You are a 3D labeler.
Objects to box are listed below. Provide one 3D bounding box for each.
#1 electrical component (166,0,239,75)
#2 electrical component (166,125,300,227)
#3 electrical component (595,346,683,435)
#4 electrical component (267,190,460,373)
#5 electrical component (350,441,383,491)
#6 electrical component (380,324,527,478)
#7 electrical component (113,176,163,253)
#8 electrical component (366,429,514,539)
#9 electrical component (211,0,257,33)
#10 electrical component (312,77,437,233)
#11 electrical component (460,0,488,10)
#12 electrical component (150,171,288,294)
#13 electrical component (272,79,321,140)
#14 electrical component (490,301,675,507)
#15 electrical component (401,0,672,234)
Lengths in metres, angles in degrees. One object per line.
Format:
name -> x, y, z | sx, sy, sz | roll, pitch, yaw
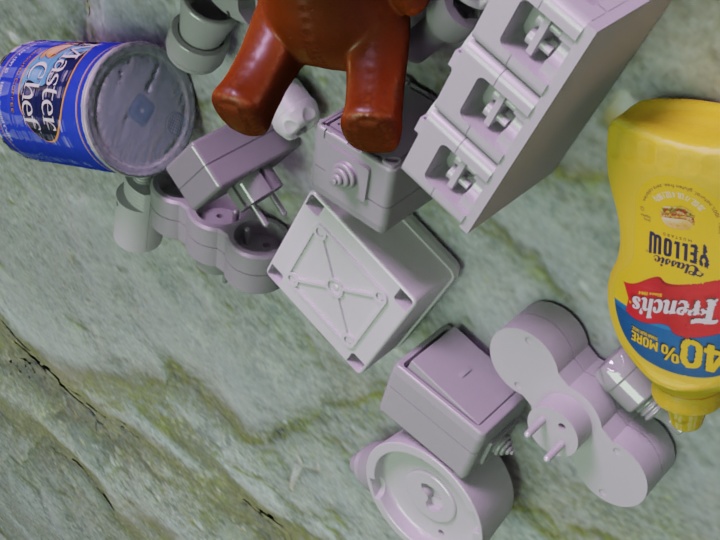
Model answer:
electrical component -> -0.112, -0.173, 0.768 | 0.045, 0.045, 0.055 | 48, 142, 10
electrical component -> -0.081, -0.067, 0.780 | 0.075, 0.083, 0.047 | 57, 142, -2
electrical component -> 0.175, 0.074, 0.653 | 0.061, 0.035, 0.035 | 46, 141, 9
electrical component -> 0.000, 0.000, 0.765 | 0.108, 0.056, 0.108 | 47, 141, 11
electrical component -> 0.016, 0.161, 0.877 | 0.062, 0.048, 0.048 | -6, 112, 56
electrical component -> 0.072, 0.092, 0.752 | 0.096, 0.062, 0.061 | 38, 139, 21
electrical component -> -0.190, -0.058, 0.934 | 0.043, 0.043, 0.081 | 39, 139, 20
electrical component -> 0.065, 0.159, 0.809 | 0.108, 0.060, 0.108 | 27, 134, 32
electrical component -> -0.059, -0.170, 0.714 | 0.077, 0.043, 0.079 | 25, 133, 33
electrical component -> 0.015, -0.067, 0.669 | 0.062, 0.096, 0.061 | 35, 139, 25
electrical component -> 0.074, -0.172, 0.573 | 0.062, 0.048, 0.048 | -28, 95, 45
electrical component -> -0.115, -0.021, 0.874 | 0.138, 0.052, 0.073 | 34, 137, 25
electrical component -> -0.056, -0.123, 0.753 | 0.061, 0.035, 0.035 | 54, 142, 6
electrical component -> 0.131, 0.093, 0.680 | 0.138, 0.074, 0.052 | 52, 142, 5
electrical component -> 0.089, -0.103, 0.569 | 0.062, 0.089, 0.150 | 45, 141, 14
